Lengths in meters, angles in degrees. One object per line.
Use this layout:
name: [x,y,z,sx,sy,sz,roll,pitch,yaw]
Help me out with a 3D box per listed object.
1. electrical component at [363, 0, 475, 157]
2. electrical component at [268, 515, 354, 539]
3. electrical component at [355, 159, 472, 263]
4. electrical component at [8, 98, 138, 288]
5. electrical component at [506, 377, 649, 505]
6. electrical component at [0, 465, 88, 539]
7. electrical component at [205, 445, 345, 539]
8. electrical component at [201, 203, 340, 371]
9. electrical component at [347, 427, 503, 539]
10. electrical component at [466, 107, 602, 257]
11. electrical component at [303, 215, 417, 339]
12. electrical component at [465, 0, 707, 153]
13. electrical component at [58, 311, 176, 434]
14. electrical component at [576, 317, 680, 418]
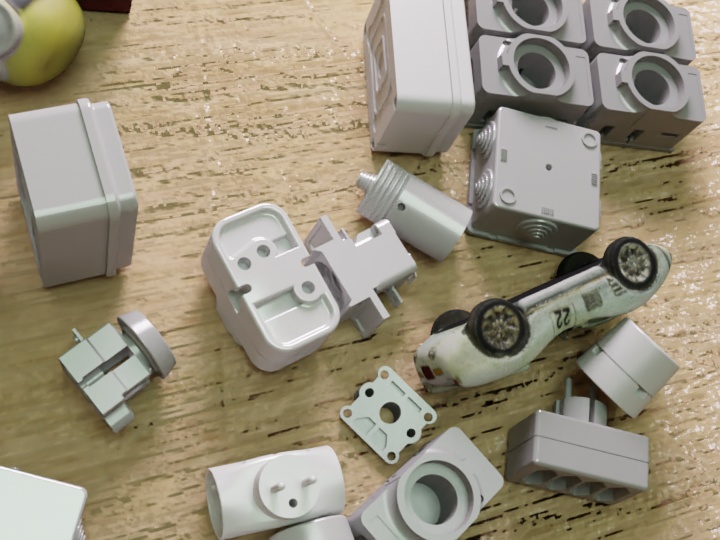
electrical component: [0.041,-0.147,0.782,0.057,0.078,0.113,2,69,-14]
electrical component: [-0.026,0.177,0.646,0.055,0.055,0.047,-10,69,-21]
electrical component: [0.034,-0.044,0.758,0.081,0.043,0.043,31,63,-3]
electrical component: [-0.174,-0.045,0.654,0.057,0.113,0.078,-14,74,-19]
electrical component: [0.149,0.110,0.731,0.083,0.047,0.075,15,62,-11]
electrical component: [-0.208,0.157,0.598,0.100,0.048,0.099,17,65,-10]
electrical component: [-0.047,0.131,0.643,0.077,0.079,0.043,-8,76,-20]
electrical component: [-0.060,0.013,0.696,0.054,0.059,0.095,-25,79,-25]
electrical component: [0.040,0.147,0.677,0.089,0.055,0.050,-39,85,-26]
electrical component: [0.130,-0.066,0.794,0.100,0.048,0.099,12,66,-13]
electrical component: [0.000,0.000,0.731,0.064,0.042,0.081,-27,80,-28]
electrical component: [0.171,-0.162,0.839,0.186,0.060,0.105,5,68,-16]
electrical component: [-0.147,0.057,0.660,0.055,0.048,0.066,-38,84,-19]
electrical component: [0.185,0.066,0.737,0.055,0.055,0.047,44,97,3]
